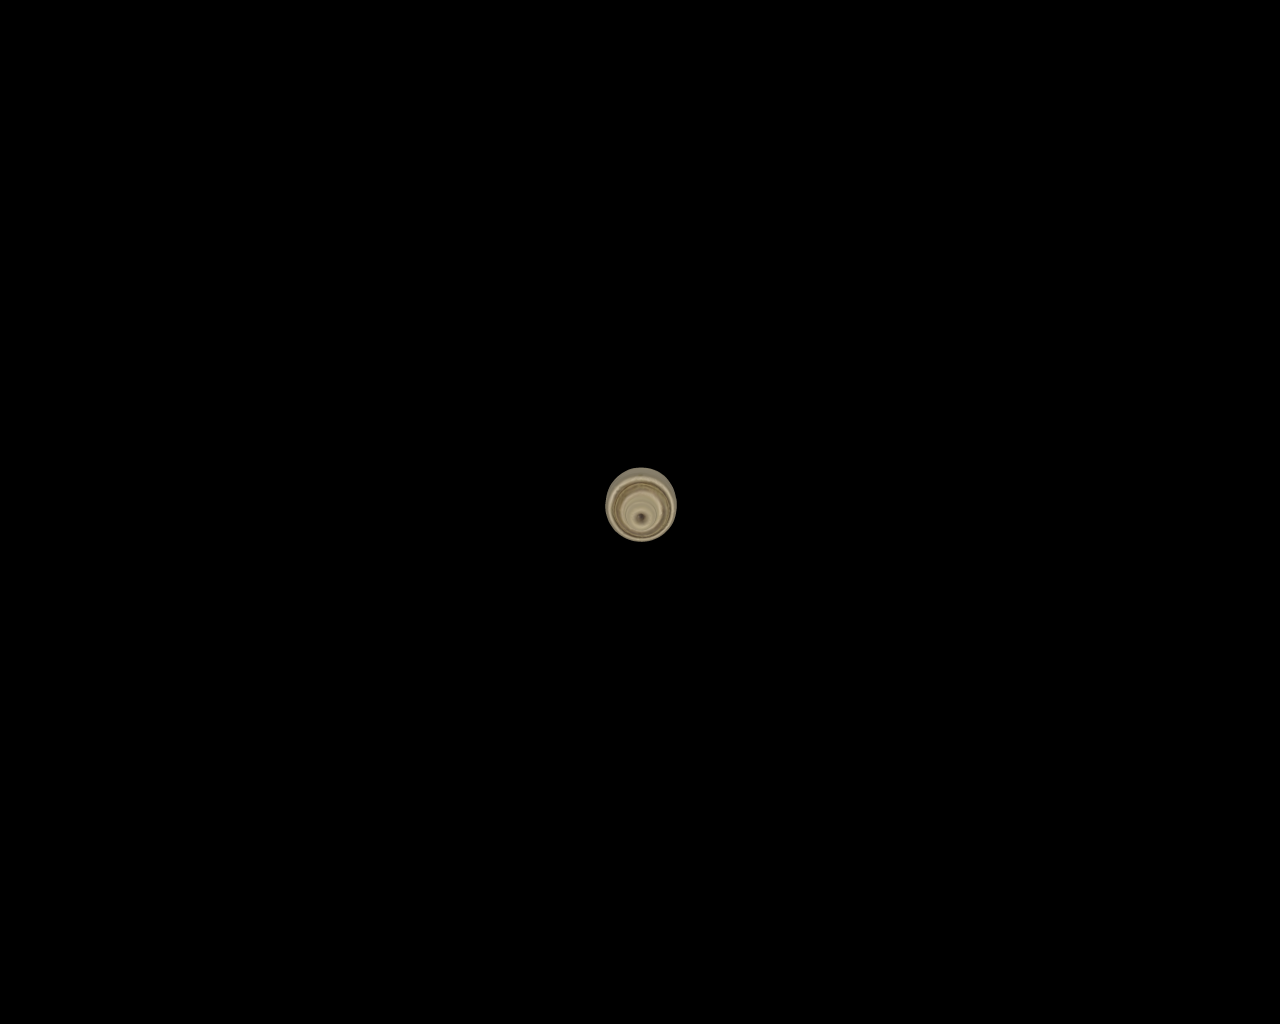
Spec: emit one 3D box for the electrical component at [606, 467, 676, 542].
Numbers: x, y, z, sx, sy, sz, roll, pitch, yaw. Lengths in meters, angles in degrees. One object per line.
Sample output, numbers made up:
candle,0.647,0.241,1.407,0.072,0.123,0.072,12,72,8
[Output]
electrical component,0.001,-0.003,0.650,0.043,0.043,0.062,0,12,0
